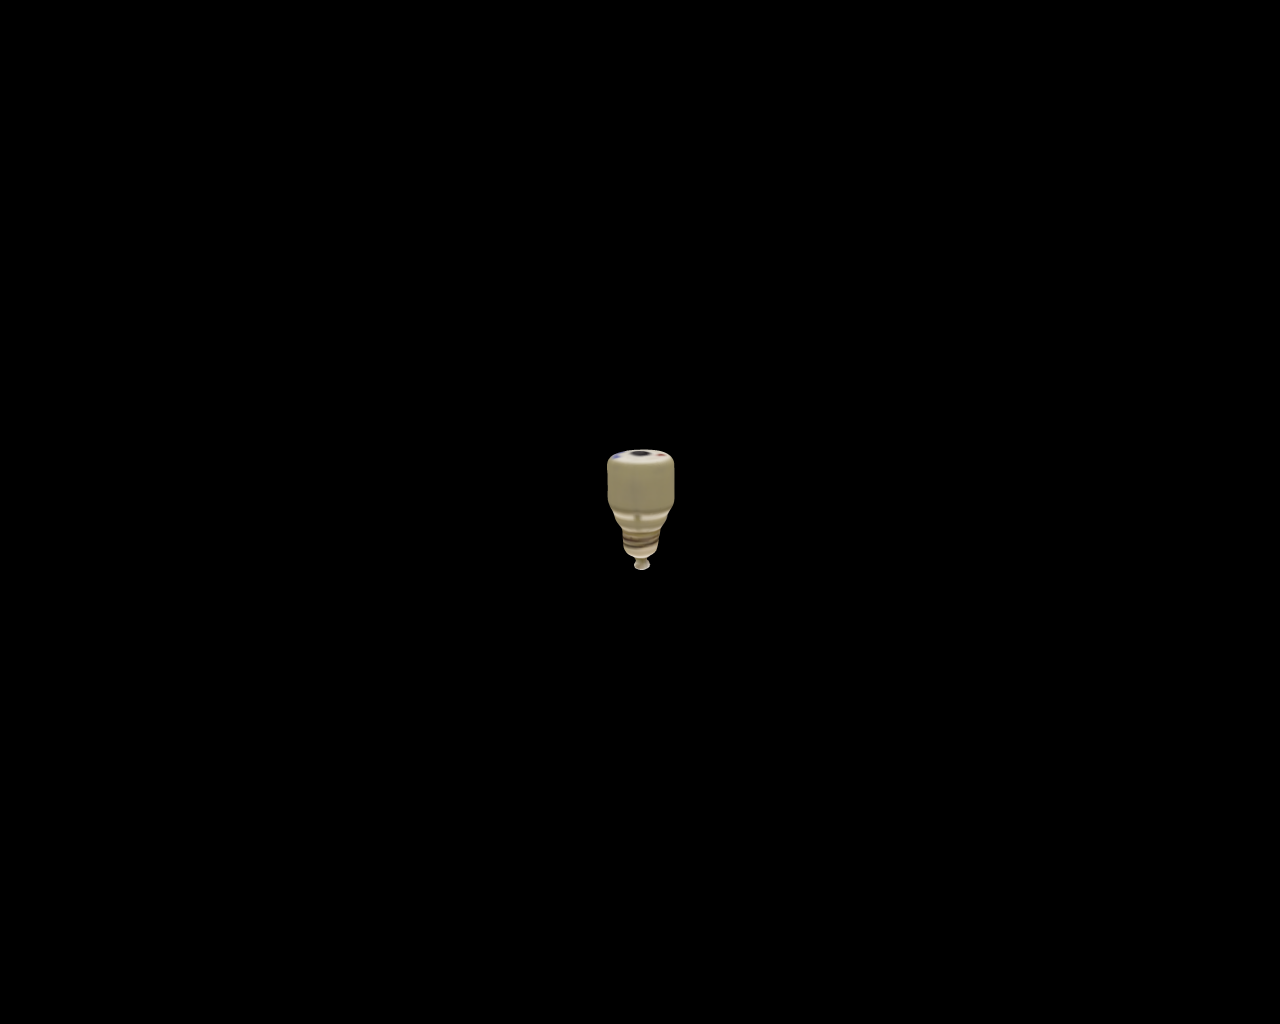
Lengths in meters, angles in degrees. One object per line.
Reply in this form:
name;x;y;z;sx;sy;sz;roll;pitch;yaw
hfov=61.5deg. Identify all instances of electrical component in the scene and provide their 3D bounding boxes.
electrical component;0.001;-0.003;0.650;0.040;0.078;0.040;0;16;0
